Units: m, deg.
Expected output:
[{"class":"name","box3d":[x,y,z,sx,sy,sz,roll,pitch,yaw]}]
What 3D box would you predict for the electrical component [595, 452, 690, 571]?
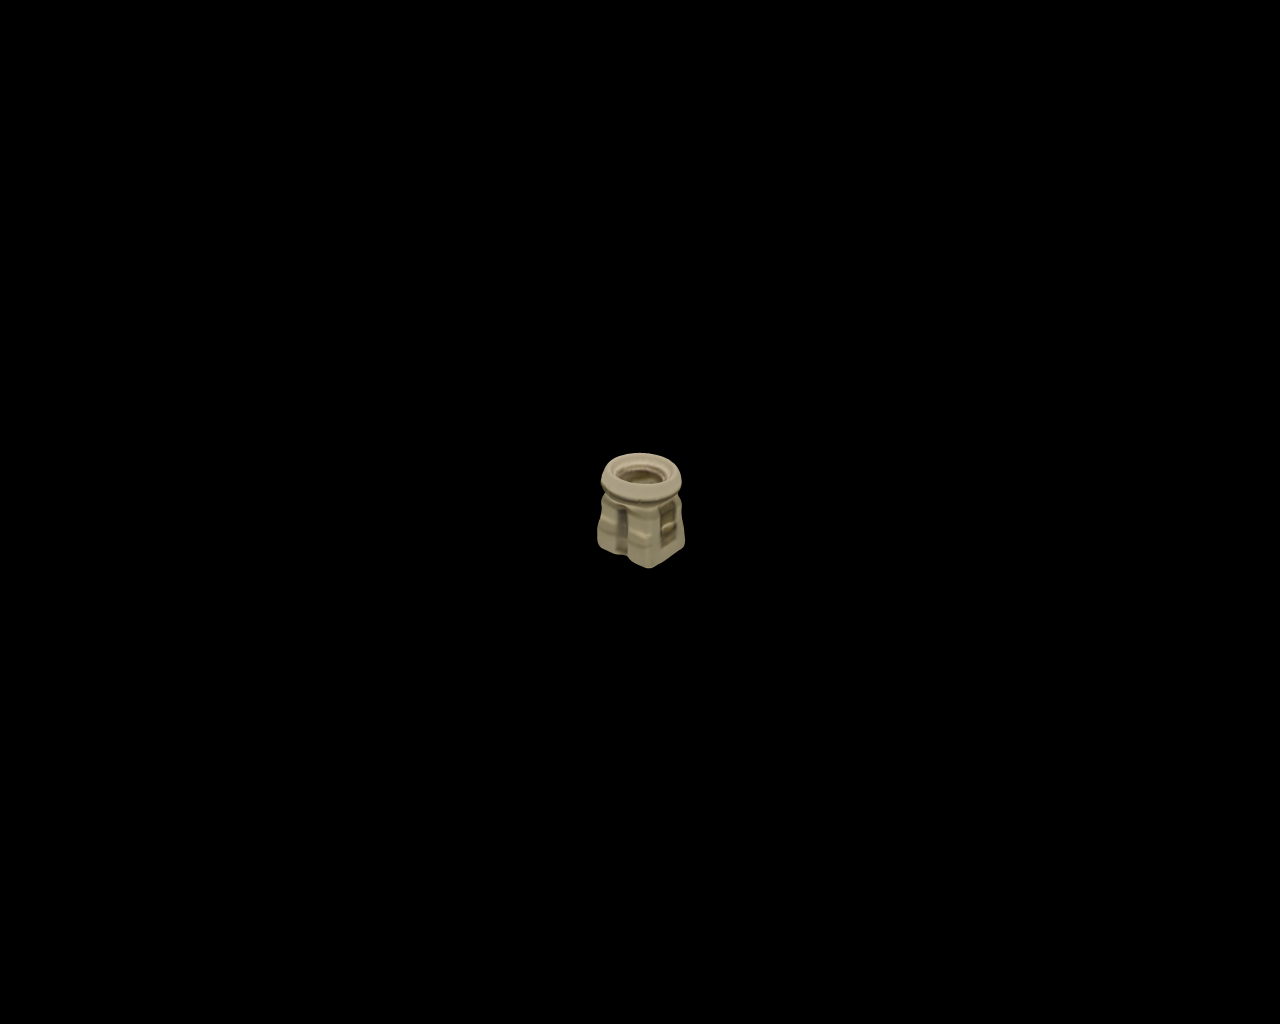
[{"class":"electrical component","box3d":[0.001,-0.003,0.650,0.066,0.055,0.048,22,37,34]}]
